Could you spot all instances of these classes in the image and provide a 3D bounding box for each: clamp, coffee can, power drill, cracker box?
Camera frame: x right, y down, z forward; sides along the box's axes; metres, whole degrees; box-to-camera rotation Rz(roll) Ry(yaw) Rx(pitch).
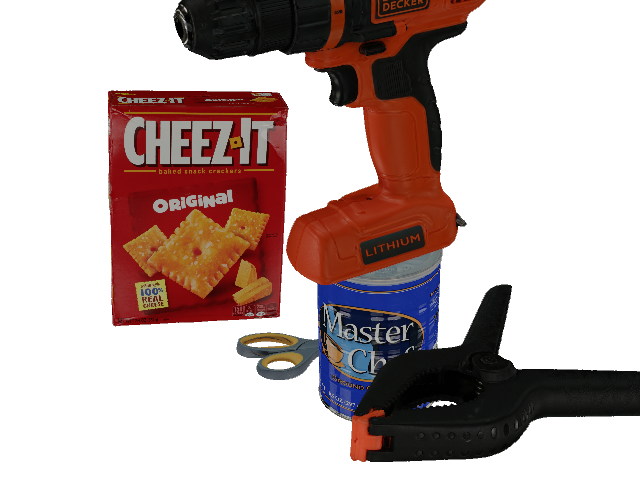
[{"bbox_3d":[0.097,0.082,0.647,0.209,0.036,0.165,-12,26,-28],"label":"clamp"},{"bbox_3d":[0.048,0.067,0.890,0.103,0.140,0.103,-1,27,0],"label":"coffee can"},{"bbox_3d":[0.014,-0.071,0.602,0.184,0.188,0.057,-16,32,-21],"label":"power drill"},{"bbox_3d":[-0.117,-0.030,1.007,0.164,0.214,0.072,-1,20,-12],"label":"cracker box"}]

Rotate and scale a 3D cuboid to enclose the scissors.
[{"bbox_3d":[0.006,0.129,1.210,0.201,0.016,0.096,2,25,-8],"label":"scissors"}]
